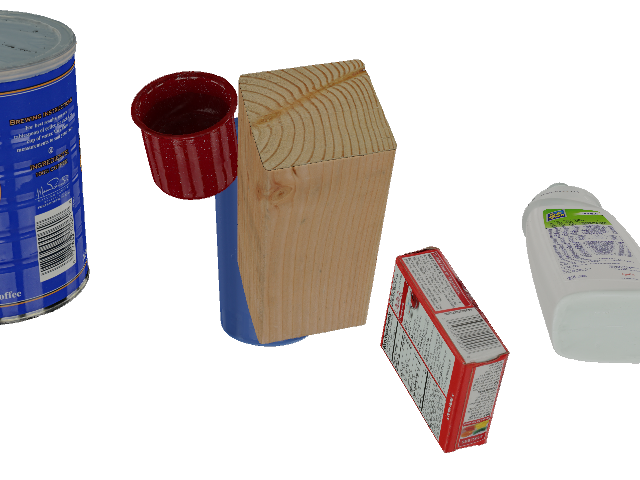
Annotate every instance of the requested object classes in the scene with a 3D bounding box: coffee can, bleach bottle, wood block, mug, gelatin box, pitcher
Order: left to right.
[{"bbox_3d":[-0.178,-0.041,0.569,0.103,0.140,0.103,2,28,-1],"label":"coffee can"},{"bbox_3d":[-0.111,-0.099,0.959,0.093,0.081,0.117,13,49,17],"label":"mug"},{"bbox_3d":[-0.045,-0.010,1.163,0.144,0.243,0.149,-4,22,-17],"label":"pitcher"},{"bbox_3d":[-0.010,-0.022,0.784,0.090,0.090,0.206,-9,-37,-11],"label":"wood block"},{"bbox_3d":[0.067,0.059,0.590,0.030,0.073,0.089,-11,43,-18],"label":"gelatin box"},{"bbox_3d":[0.233,0.012,0.931,0.102,0.068,0.250,1,27,4],"label":"bleach bottle"}]
